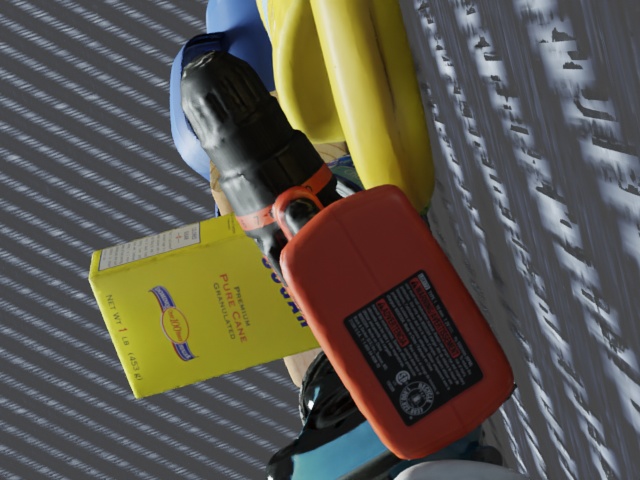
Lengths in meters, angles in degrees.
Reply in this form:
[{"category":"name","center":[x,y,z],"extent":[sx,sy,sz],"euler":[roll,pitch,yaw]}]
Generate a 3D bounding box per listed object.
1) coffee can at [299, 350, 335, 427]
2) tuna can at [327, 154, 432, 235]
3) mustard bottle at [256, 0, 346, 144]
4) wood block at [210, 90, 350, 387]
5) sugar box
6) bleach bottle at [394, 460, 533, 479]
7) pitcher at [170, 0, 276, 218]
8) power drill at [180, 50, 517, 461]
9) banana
[{"category":"coffee can","center":[0.046,0.138,0.750],"extent":[0.140,0.103,0.103],"euler":[75,180,-57]},{"category":"tuna can","center":[0.018,-0.002,0.589],"extent":[0.086,0.033,0.086],"euler":[24,128,35]},{"category":"mustard bottle","center":[-0.008,-0.141,0.662],"extent":[0.191,0.058,0.096],"euler":[-105,9,-59]},{"category":"wood block","center":[-0.006,0.001,0.760],"extent":[0.091,0.090,0.206],"euler":[-98,-9,-46]},{"category":"sugar box","center":[-0.044,0.030,0.665],"extent":[0.048,0.176,0.093],"euler":[-100,-6,-64]},{"category":"bleach bottle","center":[0.031,0.175,0.486],"extent":[0.251,0.068,0.102],"euler":[117,161,-65]},{"category":"pitcher","center":[-0.039,-0.118,0.876],"extent":[0.149,0.145,0.243],"euler":[71,-174,-53]},{"category":"power drill","center":[0.004,0.001,0.463],"extent":[0.184,0.057,0.188],"euler":[56,178,-16]},{"category":"banana","center":[0.018,-0.087,0.466],"extent":[0.069,0.037,0.198],"euler":[-108,2,-68]}]
